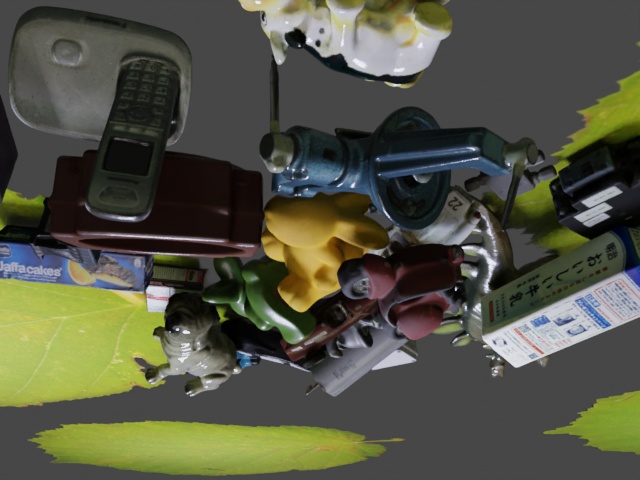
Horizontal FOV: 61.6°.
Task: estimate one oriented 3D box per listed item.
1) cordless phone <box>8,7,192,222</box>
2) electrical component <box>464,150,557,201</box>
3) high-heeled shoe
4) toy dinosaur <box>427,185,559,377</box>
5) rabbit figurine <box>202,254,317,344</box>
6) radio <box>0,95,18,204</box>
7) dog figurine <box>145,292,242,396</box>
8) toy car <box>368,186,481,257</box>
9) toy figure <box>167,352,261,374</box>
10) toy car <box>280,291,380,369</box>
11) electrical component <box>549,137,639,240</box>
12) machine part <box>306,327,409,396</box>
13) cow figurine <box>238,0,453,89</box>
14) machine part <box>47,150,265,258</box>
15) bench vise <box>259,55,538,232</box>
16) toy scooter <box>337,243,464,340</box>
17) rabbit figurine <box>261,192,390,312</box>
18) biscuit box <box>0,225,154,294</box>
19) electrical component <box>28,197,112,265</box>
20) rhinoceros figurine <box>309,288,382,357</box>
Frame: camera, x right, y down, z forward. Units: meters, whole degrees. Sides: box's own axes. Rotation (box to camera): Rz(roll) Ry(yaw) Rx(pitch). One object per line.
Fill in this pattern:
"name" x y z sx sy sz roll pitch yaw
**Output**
"cordless phone" -0.186 -0.095 0.438 0.147 0.184 0.088 8 146 -11
"electrical component" 0.217 -0.071 0.618 0.094 0.021 0.063 -23 141 33
"high-heeled shoe" -0.063 0.186 1.016 0.145 0.086 0.248 14 -179 44
"toy dinosaur" 0.256 0.085 0.796 0.199 0.105 0.470 -2 138 13
"rabbit figurine" -0.094 0.083 0.797 0.159 0.121 0.170 23 157 -26
"radio" -0.438 -0.106 0.534 0.230 0.073 0.131 8 147 -9
"dog figurine" -0.177 0.160 0.850 0.172 0.121 0.190 8 146 -31
"toy car" 0.121 -0.002 0.670 0.073 0.056 0.201 44 145 4
"toy figure" -0.203 0.214 1.030 0.180 0.082 0.089 0 -177 8
"toy car" 0.020 0.118 0.814 0.202 0.089 0.053 -36 171 15
"electrical component" 0.336 -0.053 0.611 0.134 0.058 0.115 24 139 -32
"machine part" 0.068 0.193 0.935 0.243 0.079 0.079 -39 137 9
"cow figurine" 0.014 -0.171 0.426 0.167 0.068 0.098 8 153 -8
"machine part" -0.163 -0.032 0.573 0.201 0.087 0.201 2 174 -10
"bench vise" 0.070 -0.075 0.496 0.223 0.129 0.241 21 168 -41
"toy scooter" 0.116 0.055 0.626 0.135 0.075 0.183 -23 141 20
"rabbit figurine" -0.001 -0.002 0.638 0.162 0.122 0.173 -15 150 10
"biscuit box" -0.336 0.025 0.737 0.203 0.063 0.059 6 112 -8
"electrical component" -0.297 -0.008 0.688 0.119 0.075 0.047 8 148 -4
"rhinoceros figurine" 0.028 0.128 0.876 0.191 0.112 0.073 6 180 20
